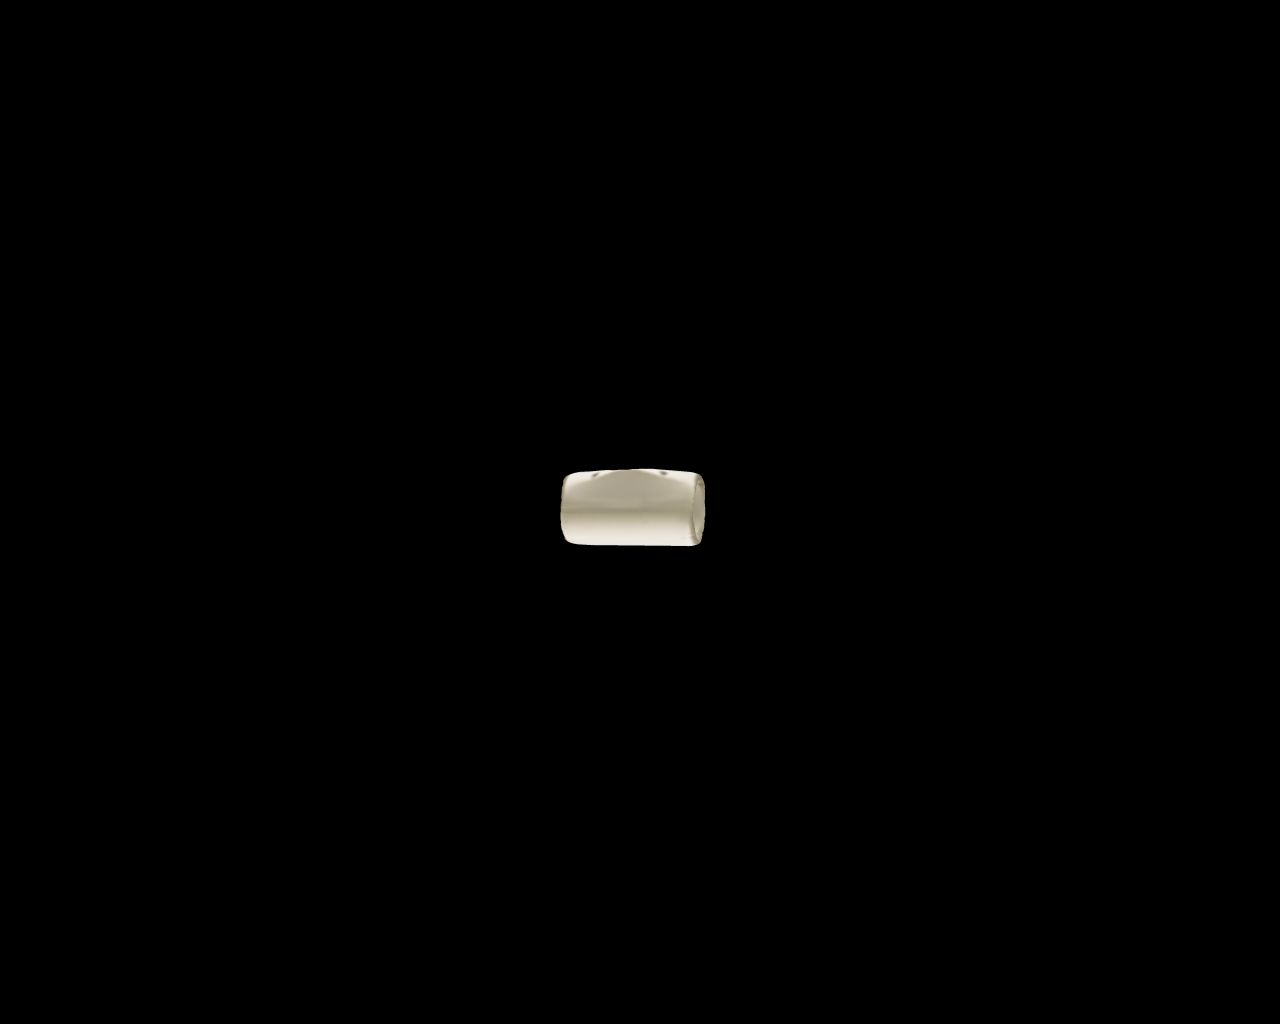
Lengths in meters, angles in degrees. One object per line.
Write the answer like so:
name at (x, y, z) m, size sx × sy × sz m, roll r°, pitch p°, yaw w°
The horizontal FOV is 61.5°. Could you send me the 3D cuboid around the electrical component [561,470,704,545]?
electrical component at (0.001, -0.003, 0.650) m, size 0.077 × 0.043 × 0.079 m, roll 0°, pitch 0°, yaw 13°
